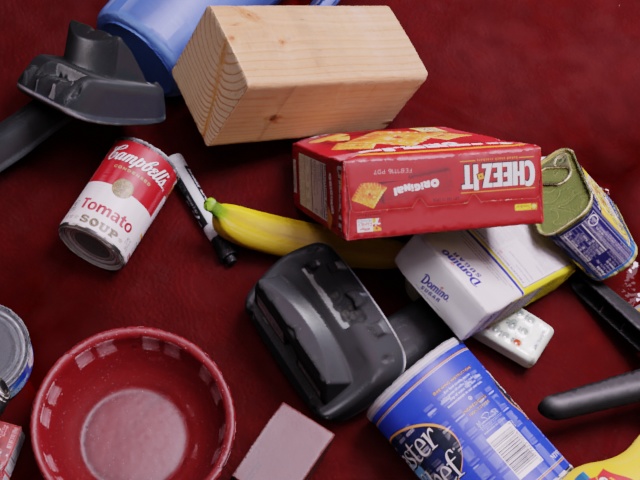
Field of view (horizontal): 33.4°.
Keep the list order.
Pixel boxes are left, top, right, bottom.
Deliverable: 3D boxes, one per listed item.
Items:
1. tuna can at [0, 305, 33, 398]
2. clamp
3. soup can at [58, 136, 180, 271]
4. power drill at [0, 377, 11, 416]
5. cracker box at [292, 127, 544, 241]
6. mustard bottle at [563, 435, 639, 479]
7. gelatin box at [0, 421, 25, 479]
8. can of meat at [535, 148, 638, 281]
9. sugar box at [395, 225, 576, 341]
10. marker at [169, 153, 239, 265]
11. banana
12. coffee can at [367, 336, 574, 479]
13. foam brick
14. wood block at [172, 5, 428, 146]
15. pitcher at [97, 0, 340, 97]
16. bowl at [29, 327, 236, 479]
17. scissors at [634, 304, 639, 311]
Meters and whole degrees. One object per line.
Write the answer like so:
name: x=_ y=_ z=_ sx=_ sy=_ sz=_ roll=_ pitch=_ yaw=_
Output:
tuna can: x=-0.283 y=0.097 z=0.889 sx=0.086 sy=0.034 sz=0.086 roll=3 pitch=63 yaw=-6
clamp: x=0.303 y=0.103 z=0.938 sx=0.210 sy=0.036 sz=0.164 roll=9 pitch=50 yaw=9
soup can: x=-0.179 y=-0.032 z=0.950 sx=0.068 sy=0.068 sz=0.102 roll=26 pitch=64 yaw=5
power drill: x=-0.340 y=0.092 z=0.840 sx=0.184 sy=0.057 sz=0.188 roll=-25 pitch=62 yaw=7
cracker box: x=0.074 y=-0.054 z=0.919 sx=0.164 sy=0.214 sz=0.072 roll=-6 pitch=100 yaw=-11
mustard bottle: x=0.249 y=0.225 z=0.884 sx=0.191 sy=0.058 sz=0.096 roll=-23 pitch=54 yaw=-17
gelatin box: x=-0.285 y=0.183 z=0.847 sx=0.073 sy=0.030 sz=0.089 roll=15 pitch=62 yaw=0
can of meat: x=0.239 y=-0.022 z=0.978 sx=0.083 sy=0.057 sz=0.102 roll=40 pitch=25 yaw=-29
sugar box: x=0.148 y=0.021 z=0.938 sx=0.175 sy=0.048 sz=0.093 roll=-19 pitch=63 yaw=-49
marker: x=-0.109 y=-0.028 z=0.985 sx=0.020 sy=0.020 sz=0.121 roll=-25 pitch=69 yaw=-19
banana: x=-0.014 y=0.000 z=0.959 sx=0.197 sy=0.070 sz=0.037 roll=12 pitch=88 yaw=-13
coffee can: x=0.121 y=0.165 z=0.873 sx=0.102 sy=0.103 sz=0.140 roll=-34 pitch=73 yaw=-22
foam brick: x=-0.032 y=0.183 z=0.872 sx=0.053 sy=0.051 sz=0.078 roll=33 pitch=63 yaw=10
wood block: x=-0.016 y=-0.154 z=0.982 sx=0.205 sy=0.091 sz=0.090 roll=-9 pitch=63 yaw=-37
pitcher: x=-0.094 y=-0.250 z=1.044 sx=0.149 sy=0.145 sz=0.242 roll=21 pitch=62 yaw=37
bowl: x=-0.151 y=0.154 z=0.866 sx=0.162 sy=0.055 sz=0.162 roll=3 pitch=63 yaw=-7
scissors: x=0.363 y=0.063 z=1.008 sx=0.096 sy=0.016 sz=0.201 roll=42 pitch=65 yaw=14
